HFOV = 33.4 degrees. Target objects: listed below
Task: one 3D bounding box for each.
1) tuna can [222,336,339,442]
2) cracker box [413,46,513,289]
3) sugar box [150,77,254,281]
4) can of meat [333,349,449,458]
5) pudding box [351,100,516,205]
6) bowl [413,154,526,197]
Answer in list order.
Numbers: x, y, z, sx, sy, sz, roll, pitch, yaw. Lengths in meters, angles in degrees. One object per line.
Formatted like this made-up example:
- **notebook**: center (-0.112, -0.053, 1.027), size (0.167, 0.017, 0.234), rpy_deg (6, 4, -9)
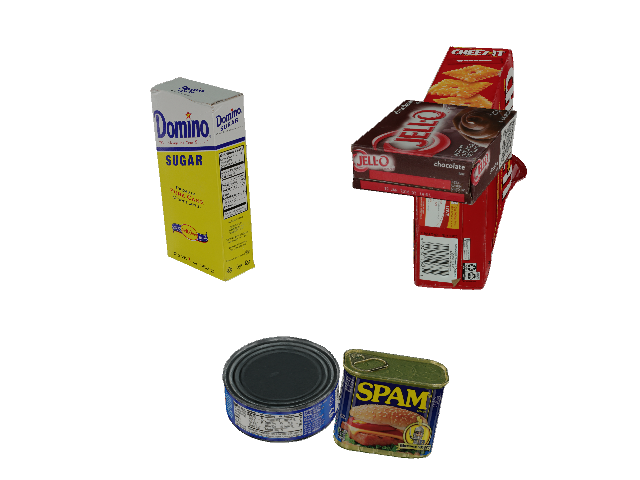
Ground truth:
- **tuna can**: center (-0.028, 0.109, 0.786), size (0.086, 0.034, 0.086), rpy_deg (-1, 31, 0)
- **cracker box**: center (0.138, -0.074, 0.999), size (0.072, 0.164, 0.213), rpy_deg (5, 27, 14)
- **sugar box**: center (-0.111, -0.058, 1.007), size (0.093, 0.176, 0.048), rpy_deg (19, 35, 41)
- **can of meat**: center (0.066, 0.159, 1.030), size (0.102, 0.084, 0.057), rpy_deg (9, 18, -1)
- **pudding box**: center (0.084, -0.066, 0.770), size (0.090, 0.039, 0.113), rpy_deg (10, 25, 22)
- **bowl**: center (0.154, -0.074, 1.239), size (0.162, 0.055, 0.162), rpy_deg (8, 25, -4)
